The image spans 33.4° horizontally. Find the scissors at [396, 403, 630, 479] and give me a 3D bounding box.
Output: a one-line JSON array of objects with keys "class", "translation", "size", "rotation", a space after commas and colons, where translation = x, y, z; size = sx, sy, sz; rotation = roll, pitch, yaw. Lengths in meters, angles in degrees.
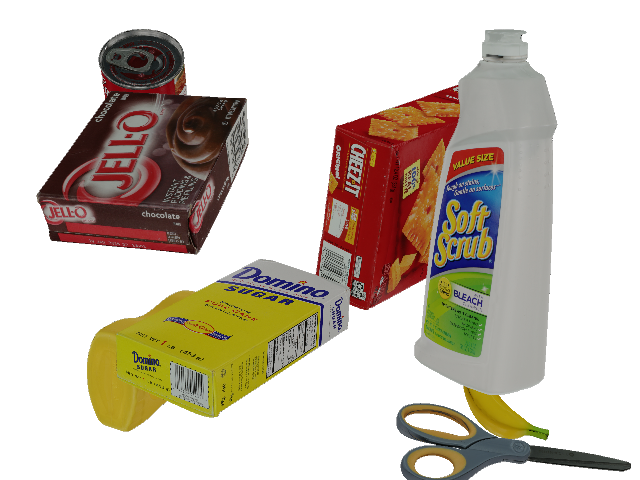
[{"class": "scissors", "translation": [0.156, 0.191, 0.906], "size": [0.202, 0.016, 0.096], "rotation": [17, 42, 15]}]

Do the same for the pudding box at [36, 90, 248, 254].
[{"class": "pudding box", "translation": [-0.098, -0.042, 0.618], "size": [0.090, 0.039, 0.113], "rotation": [6, 38, 12]}]

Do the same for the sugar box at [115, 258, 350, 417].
[{"class": "sugar box", "translation": [-0.062, 0.068, 0.815], "size": [0.093, 0.048, 0.175], "rotation": [17, 29, 29]}]

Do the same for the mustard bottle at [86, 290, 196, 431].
[{"class": "mustard bottle", "translation": [-0.137, 0.100, 1.011], "size": [0.058, 0.096, 0.191], "rotation": [10, 21, 28]}]

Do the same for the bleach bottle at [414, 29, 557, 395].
[{"class": "bleach bottle", "translation": [0.120, -0.023, 0.762], "size": [0.067, 0.251, 0.103], "rotation": [-10, 19, -32]}]

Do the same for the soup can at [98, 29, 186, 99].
[{"class": "soup can", "translation": [-0.145, -0.115, 0.889], "size": [0.068, 0.068, 0.102], "rotation": [0, -37, -4]}]

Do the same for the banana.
[{"class": "banana", "translation": [0.205, 0.183, 1.273], "size": [0.069, 0.037, 0.198], "rotation": [9, 23, -15]}]

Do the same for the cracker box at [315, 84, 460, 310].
[{"class": "cracker box", "translation": [0.093, -0.046, 1.012], "size": [0.072, 0.164, 0.213], "rotation": [25, 31, 32]}]
